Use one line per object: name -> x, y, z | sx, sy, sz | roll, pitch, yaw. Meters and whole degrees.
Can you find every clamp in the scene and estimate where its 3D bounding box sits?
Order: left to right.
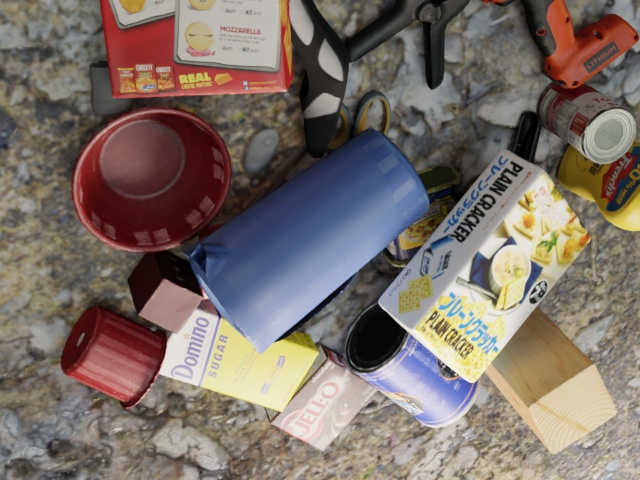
clamp -> 0.097, -0.235, 1.089 | 0.120, 0.039, 0.172 | 2, 126, -26
clamp -> 0.206, -0.023, 1.222 | 0.164, 0.036, 0.210 | -36, 132, -36

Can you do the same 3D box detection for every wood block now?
wood block -> 0.245, 0.141, 1.257 | 0.090, 0.206, 0.090 | -33, 124, -1

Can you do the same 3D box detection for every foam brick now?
foam brick -> -0.164, 0.051, 1.129 | 0.053, 0.078, 0.051 | 30, 105, -31

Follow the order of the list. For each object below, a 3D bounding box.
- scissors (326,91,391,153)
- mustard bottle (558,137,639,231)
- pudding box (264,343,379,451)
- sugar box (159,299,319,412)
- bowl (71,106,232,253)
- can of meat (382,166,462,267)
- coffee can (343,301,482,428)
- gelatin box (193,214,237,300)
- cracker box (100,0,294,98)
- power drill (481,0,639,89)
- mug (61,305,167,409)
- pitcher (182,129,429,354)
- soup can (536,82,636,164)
scissors -> 0.019, -0.071, 1.170 | 0.096, 0.016, 0.202 | 11, 112, -24
mustard bottle -> 0.347, -0.064, 1.193 | 0.058, 0.192, 0.096 | 27, 105, -30
pudding box -> 0.002, 0.191, 1.291 | 0.090, 0.039, 0.113 | 33, 102, -32
sugar box -> -0.099, 0.128, 1.215 | 0.176, 0.048, 0.093 | 20, 108, -30
bowl -> -0.173, -0.069, 1.071 | 0.162, 0.055, 0.162 | -11, 123, -17
can of meat -> 0.116, -0.028, 1.206 | 0.102, 0.057, 0.084 | -19, 120, -12
coffee can -> 0.111, 0.147, 1.270 | 0.103, 0.103, 0.140 | -46, 123, 7
gelatin box -> -0.099, 0.017, 1.165 | 0.073, 0.030, 0.089 | -10, 119, -17
cracker box -> -0.112, -0.240, 0.954 | 0.164, 0.072, 0.214 | -2, 111, 6
power drill -> 0.267, -0.270, 1.134 | 0.184, 0.057, 0.187 | -36, 121, 5
mug -> -0.230, 0.126, 1.148 | 0.081, 0.093, 0.117 | 30, 139, -26
pitcher -> -0.007, 0.001, 1.107 | 0.242, 0.149, 0.145 | -37, 94, -5
soup can -> 0.296, -0.134, 1.190 | 0.068, 0.102, 0.068 | -9, 120, -16
